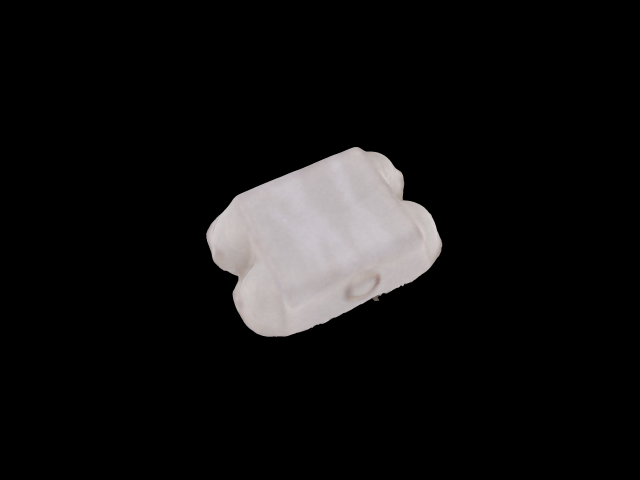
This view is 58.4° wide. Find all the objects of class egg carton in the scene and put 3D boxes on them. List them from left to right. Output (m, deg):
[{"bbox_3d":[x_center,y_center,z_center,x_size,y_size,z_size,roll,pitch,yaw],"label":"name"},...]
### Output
[{"bbox_3d":[0.004,0.001,0.400,0.150,0.069,0.107,-25,63,-14],"label":"egg carton"}]
